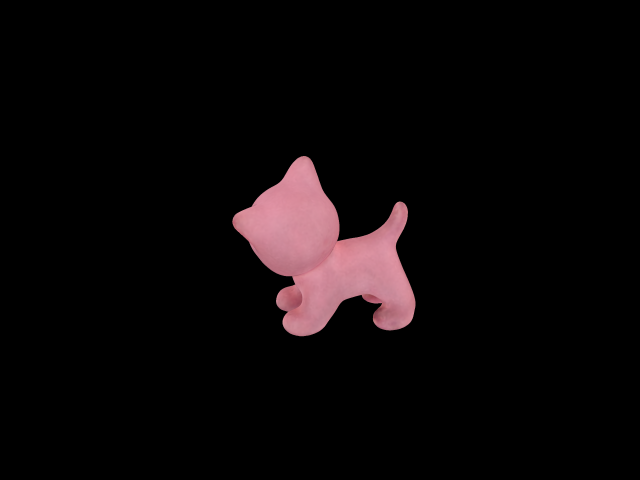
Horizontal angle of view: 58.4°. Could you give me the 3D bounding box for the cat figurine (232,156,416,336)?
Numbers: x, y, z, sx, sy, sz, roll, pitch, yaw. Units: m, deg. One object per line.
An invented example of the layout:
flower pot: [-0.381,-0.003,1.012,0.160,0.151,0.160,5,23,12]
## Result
cat figurine: [0.004,0.001,0.400,0.128,0.118,0.067,-4,20,-11]
